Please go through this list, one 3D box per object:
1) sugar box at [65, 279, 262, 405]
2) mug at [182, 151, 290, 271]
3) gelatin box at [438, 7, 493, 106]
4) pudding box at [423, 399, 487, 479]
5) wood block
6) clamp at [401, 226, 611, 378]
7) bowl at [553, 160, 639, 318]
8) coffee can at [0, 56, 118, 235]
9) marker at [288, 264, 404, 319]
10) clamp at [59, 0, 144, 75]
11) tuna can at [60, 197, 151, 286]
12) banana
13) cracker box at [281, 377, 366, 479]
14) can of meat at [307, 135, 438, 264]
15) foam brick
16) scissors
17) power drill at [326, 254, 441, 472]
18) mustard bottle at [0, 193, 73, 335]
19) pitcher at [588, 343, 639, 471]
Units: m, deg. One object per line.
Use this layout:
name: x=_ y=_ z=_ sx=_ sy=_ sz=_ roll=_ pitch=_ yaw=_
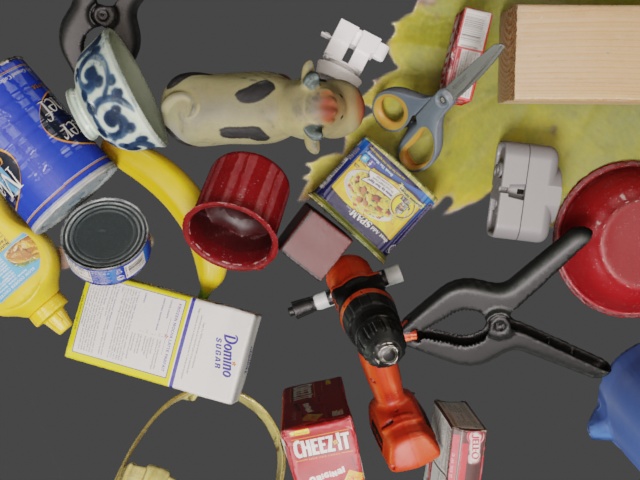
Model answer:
sugar box: x=-0.154 y=0.094 z=1.056 sx=0.176 sy=0.048 sz=0.093 roll=16 pitch=89 yaw=7
mug: x=-0.072 y=-0.022 z=1.029 sx=0.093 sy=0.081 sz=0.117 roll=-6 pitch=134 yaw=23
gelatin box: x=0.138 y=-0.176 z=1.034 sx=0.030 sy=0.073 sz=0.089 roll=13 pitch=96 yaw=-1
pudding box: x=0.132 y=0.213 z=1.049 sx=0.039 sy=0.113 sz=0.090 roll=7 pitch=96 yaw=-5
wood block: x=0.281 y=-0.176 z=1.026 sx=0.206 sy=0.090 sz=0.091 roll=0 pitch=95 yaw=-1
clamp: x=0.186 y=0.085 z=1.066 sx=0.210 sy=0.036 sz=0.164 roll=-16 pitch=110 yaw=12
bowl: x=0.317 y=0.002 z=1.059 sx=0.162 sy=0.055 sz=0.162 roll=0 pitch=95 yaw=0
coffee can: x=-0.280 y=-0.091 z=1.027 sx=0.103 sy=0.103 sz=0.140 roll=-40 pitch=94 yaw=3
marker: x=0.025 y=0.053 z=1.082 sx=0.121 sy=0.020 sz=0.020 roll=-20 pitch=95 yaw=2
clamp: x=-0.221 y=-0.228 z=1.045 sx=0.120 sy=0.039 sz=0.171 roll=19 pitch=95 yaw=-3
tuna can: x=-0.209 y=0.002 z=1.048 sx=0.086 sy=0.034 sz=0.086 roll=0 pitch=55 yaw=0
banana: x=-0.144 y=-0.028 z=1.066 sx=0.069 sy=0.037 sz=0.198 roll=-29 pitch=94 yaw=2
cracker box: x=0.014 y=0.257 z=1.028 sx=0.072 sy=0.164 sz=0.214 roll=-12 pitch=95 yaw=-1
can of meat: x=0.053 y=-0.041 z=1.055 sx=0.102 sy=0.057 sz=0.084 roll=42 pitch=91 yaw=-4
foam brick: x=-0.007 y=0.001 z=1.048 sx=0.051 sy=0.078 sz=0.053 roll=37 pitch=93 yaw=-8
scissors: x=0.102 y=-0.141 z=0.999 sx=0.016 sy=0.202 sz=0.096 roll=-34 pitch=70 yaw=-32
power drill: x=0.062 y=0.122 z=1.006 sx=0.057 sy=0.184 sz=0.187 roll=-17 pitch=114 yaw=-1
mustard bottle: x=-0.316 y=0.018 z=1.059 sx=0.096 sy=0.058 sz=0.191 roll=-41 pitch=93 yaw=4
pitcher: x=0.361 y=0.182 z=0.981 sx=0.145 sy=0.243 sz=0.149 roll=26 pitch=100 yaw=-6
